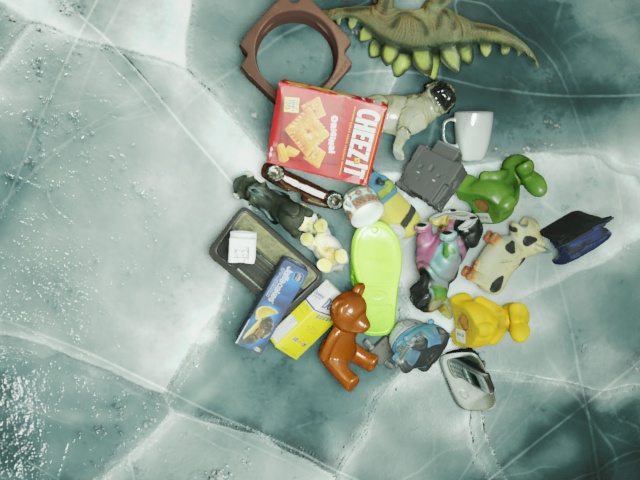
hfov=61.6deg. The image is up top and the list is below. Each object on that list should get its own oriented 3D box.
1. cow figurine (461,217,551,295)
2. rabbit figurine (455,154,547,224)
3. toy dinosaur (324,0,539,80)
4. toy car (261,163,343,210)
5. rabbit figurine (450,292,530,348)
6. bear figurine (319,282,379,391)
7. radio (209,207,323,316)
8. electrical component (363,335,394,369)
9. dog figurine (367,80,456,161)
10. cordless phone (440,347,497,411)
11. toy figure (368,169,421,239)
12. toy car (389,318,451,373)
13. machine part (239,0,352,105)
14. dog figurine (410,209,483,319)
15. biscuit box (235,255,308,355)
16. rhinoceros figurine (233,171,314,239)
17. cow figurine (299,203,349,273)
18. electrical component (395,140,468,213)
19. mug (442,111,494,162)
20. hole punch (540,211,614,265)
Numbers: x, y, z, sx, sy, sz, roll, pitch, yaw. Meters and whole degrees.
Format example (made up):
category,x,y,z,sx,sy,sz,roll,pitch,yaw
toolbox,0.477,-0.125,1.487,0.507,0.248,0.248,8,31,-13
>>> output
category,x,y,z,sx,sy,sz,roll,pitch,yaw
cow figurine,0.420,0.034,1.194,0.127,0.085,0.195,33,93,-6
rabbit figurine,0.400,-0.129,1.151,0.170,0.159,0.121,-47,106,-19
toy dinosaur,0.233,-0.443,1.135,0.472,0.105,0.198,4,102,4
toy car,-0.032,-0.109,1.145,0.202,0.089,0.053,26,92,-8
rabbit figurine,0.392,0.170,1.183,0.173,0.162,0.122,-2,82,-22
bear figurine,0.070,0.198,1.135,0.132,0.120,0.195,36,128,22
radio,-0.119,0.047,1.158,0.229,0.073,0.131,41,91,-6
electrical component,0.144,0.248,1.221,0.094,0.021,0.063,44,90,-6
dog figurine,0.180,-0.290,1.155,0.172,0.121,0.190,39,68,5
cordless phone,0.344,0.315,1.161,0.089,0.184,0.146,-23,96,-7
toy figure,0.146,-0.080,1.166,0.089,0.082,0.180,-34,94,1
toy car,0.205,0.224,1.180,0.161,0.103,0.109,3,120,-47
machine part,-0.051,-0.380,1.123,0.201,0.087,0.201,42,89,-7
dog figurine,0.270,0.059,1.172,0.191,0.109,0.219,-23,122,-37
biscuit box,-0.099,0.131,1.101,0.059,0.063,0.202,29,95,-8
rhinoceros figurine,-0.103,-0.074,1.106,0.191,0.112,0.073,33,95,31
cow figurine,-0.001,-0.005,1.163,0.068,0.098,0.167,-35,78,5
electrical component,0.245,-0.143,1.154,0.115,0.058,0.134,33,92,29
mug,0.321,-0.225,1.168,0.110,0.081,0.107,-5,104,-8
hole punch,0.572,0.004,1.192,0.142,0.116,0.092,-26,105,-1
